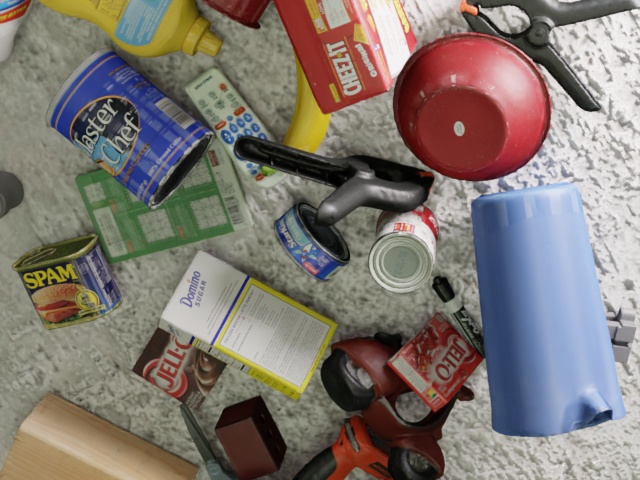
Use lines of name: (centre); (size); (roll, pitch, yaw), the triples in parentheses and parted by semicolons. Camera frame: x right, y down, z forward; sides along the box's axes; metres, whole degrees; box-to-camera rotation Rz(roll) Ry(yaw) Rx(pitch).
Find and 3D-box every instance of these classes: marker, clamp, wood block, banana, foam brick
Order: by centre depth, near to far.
clamp: (0.217, -0.194, 1.040); (0.171, 0.039, 0.120); (13, 108, 11)
clamp: (0.036, -0.053, 1.055); (0.209, 0.165, 0.036); (4, 117, -31)
banana: (-0.016, -0.158, 1.082); (0.037, 0.069, 0.198); (29, 120, 45)
marker: (0.158, 0.090, 1.168); (0.020, 0.020, 0.121); (-29, 103, 18)
foam brick: (-0.080, 0.232, 1.243); (0.051, 0.053, 0.078); (-21, 106, 16)
wood block: (-0.263, 0.280, 1.273); (0.206, 0.090, 0.091); (28, 111, -1)

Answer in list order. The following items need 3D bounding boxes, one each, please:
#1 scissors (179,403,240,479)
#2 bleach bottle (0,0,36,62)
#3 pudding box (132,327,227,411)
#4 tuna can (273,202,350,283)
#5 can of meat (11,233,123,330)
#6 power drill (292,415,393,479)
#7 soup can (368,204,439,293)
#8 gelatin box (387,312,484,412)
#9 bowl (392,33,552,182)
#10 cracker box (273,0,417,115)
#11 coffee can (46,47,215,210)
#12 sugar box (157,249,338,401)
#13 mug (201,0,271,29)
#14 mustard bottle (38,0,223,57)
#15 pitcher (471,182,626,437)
scissors: (-0.106, 0.274, 1.269); (0.096, 0.016, 0.202); (-3, 119, 4)
bleach bottle: (-0.315, -0.274, 1.078); (0.068, 0.102, 0.251); (35, 121, 18)
pudding box: (-0.150, 0.128, 1.223); (0.090, 0.039, 0.114); (32, 112, -3)
tuna can: (-0.007, 0.001, 1.126); (0.034, 0.086, 0.086); (-41, 99, 19)
can of meat: (-0.282, 0.048, 1.203); (0.102, 0.057, 0.084); (-12, 111, 22)
power drill: (0.014, 0.296, 1.230); (0.188, 0.057, 0.184); (-39, 129, 12)
soup can: (0.087, 0.006, 1.103); (0.068, 0.102, 0.068); (3, 111, 8)
gelatin box: (0.125, 0.130, 1.144); (0.073, 0.089, 0.030); (46, 135, 6)
bowl: (0.144, -0.119, 1.054); (0.162, 0.055, 0.162); (9, 121, 15)
cracker box: (0.019, -0.222, 0.969); (0.072, 0.213, 0.164); (-18, 106, 17)
coffee can: (-0.194, -0.114, 1.096); (0.140, 0.102, 0.103); (39, 112, 1)
sugar box: (-0.079, 0.094, 1.171); (0.176, 0.093, 0.048); (28, 157, 0)
mug: (-0.085, -0.272, 1.043); (0.117, 0.093, 0.082); (45, 110, 31)
mustard bottle: (-0.185, -0.241, 1.079); (0.191, 0.058, 0.096); (30, 103, -2)
pitcher: (0.217, 0.069, 1.077); (0.149, 0.144, 0.243); (-8, 91, 26)
